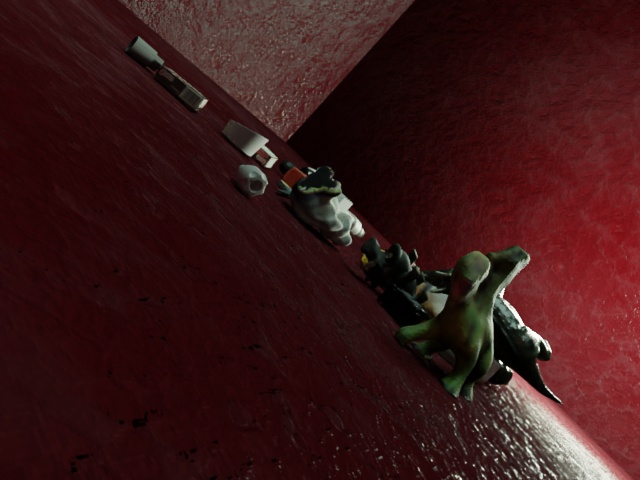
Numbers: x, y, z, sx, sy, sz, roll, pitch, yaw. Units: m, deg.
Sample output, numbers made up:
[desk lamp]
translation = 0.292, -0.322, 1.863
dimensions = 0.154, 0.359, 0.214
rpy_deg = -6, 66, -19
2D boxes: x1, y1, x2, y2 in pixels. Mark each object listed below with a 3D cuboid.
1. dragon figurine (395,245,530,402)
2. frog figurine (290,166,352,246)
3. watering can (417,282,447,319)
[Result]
[dragon figurine]
translation = 0.264, 0.122, 0.824
dimensions = 0.124, 0.242, 0.406
rpy_deg = 41, 6, 34
[frog figurine]
translation = 0.003, -0.054, 1.073
dimensions = 0.139, 0.124, 0.156
rpy_deg = 37, -36, 48
[watering can]
translation = 0.365, 0.186, 1.407
dimensions = 0.226, 0.102, 0.349
rpy_deg = 46, 22, 16
